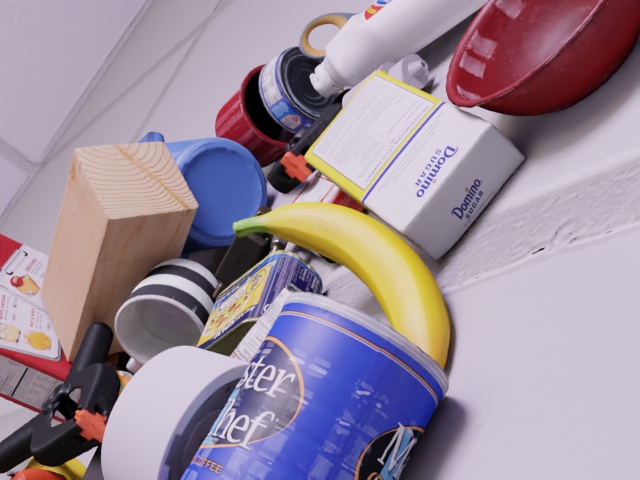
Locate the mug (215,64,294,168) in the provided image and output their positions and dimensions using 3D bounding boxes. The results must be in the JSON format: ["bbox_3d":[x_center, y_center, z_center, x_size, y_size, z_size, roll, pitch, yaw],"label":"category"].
[{"bbox_3d":[-0.050,-0.129,1.118,0.117,0.093,0.082,-28,-2,-35],"label":"mug"}]

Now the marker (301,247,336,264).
[{"bbox_3d":[-0.006,0.001,0.880,0.020,0.020,0.121,-53,20,-4],"label":"marker"}]

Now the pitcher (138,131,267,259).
[{"bbox_3d":[-0.155,-0.033,1.133,0.144,0.149,0.243,-36,16,-25],"label":"pitcher"}]

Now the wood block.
[{"bbox_3d":[-0.196,0.013,1.016,0.091,0.090,0.206,59,141,31],"label":"wood block"}]

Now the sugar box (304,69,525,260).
[{"bbox_3d":[0.061,-0.058,0.759,0.093,0.048,0.176,-50,32,3],"label":"sugar box"}]

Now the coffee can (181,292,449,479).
[{"bbox_3d":[-0.008,0.113,0.570,0.140,0.102,0.103,-59,21,-18],"label":"coffee can"}]

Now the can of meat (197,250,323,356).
[{"bbox_3d":[-0.048,0.066,0.808,0.102,0.057,0.084,-37,23,35],"label":"can of meat"}]

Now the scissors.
[{"bbox_3d":[0.054,-0.233,1.061,0.201,0.096,0.016,-59,-6,-12],"label":"scissors"}]

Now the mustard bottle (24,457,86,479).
[{"bbox_3d":[-0.273,0.278,0.935,0.191,0.058,0.096,-55,33,-5],"label":"mustard bottle"}]

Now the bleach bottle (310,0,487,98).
[{"bbox_3d":[0.088,-0.205,0.933,0.251,0.068,0.102,-37,22,28],"label":"bleach bottle"}]

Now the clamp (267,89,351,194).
[{"bbox_3d":[-0.017,-0.076,0.976,0.120,0.039,0.171,-52,1,24],"label":"clamp"}]

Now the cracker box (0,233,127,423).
[{"bbox_3d":[-0.304,0.088,1.099,0.072,0.213,0.164,-55,17,30],"label":"cracker box"}]

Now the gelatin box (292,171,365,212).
[{"bbox_3d":[0.018,-0.042,0.886,0.073,0.030,0.089,-52,19,-2],"label":"gelatin box"}]

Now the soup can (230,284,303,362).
[{"bbox_3d":[-0.025,0.088,0.702,0.102,0.068,0.068,-52,20,0],"label":"soup can"}]

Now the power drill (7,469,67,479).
[{"bbox_3d":[-0.267,0.281,0.849,0.188,0.057,0.184,-33,65,19],"label":"power drill"}]

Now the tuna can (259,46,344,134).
[{"bbox_3d":[-0.017,-0.150,1.066,0.034,0.086,0.086,-29,30,46],"label":"tuna can"}]

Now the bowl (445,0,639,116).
[{"bbox_3d":[0.158,-0.136,0.701,0.162,0.055,0.162,-44,21,22],"label":"bowl"}]

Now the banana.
[{"bbox_3d":[0.027,0.020,0.680,0.069,0.037,0.198,-42,46,-15],"label":"banana"}]

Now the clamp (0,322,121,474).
[{"bbox_3d":[-0.208,0.135,0.906,0.164,0.036,0.210,-56,19,-21],"label":"clamp"}]
